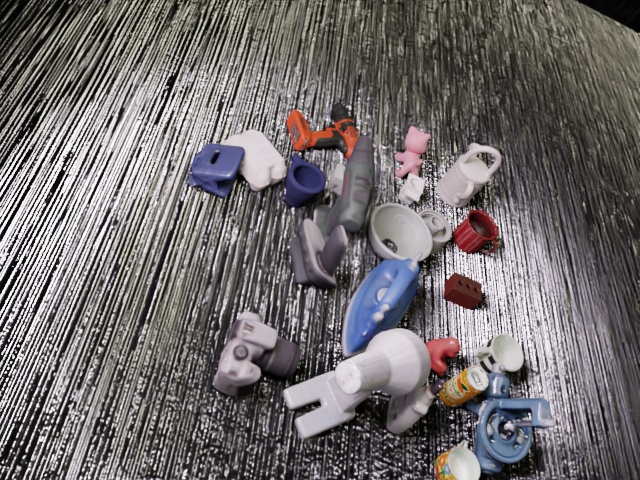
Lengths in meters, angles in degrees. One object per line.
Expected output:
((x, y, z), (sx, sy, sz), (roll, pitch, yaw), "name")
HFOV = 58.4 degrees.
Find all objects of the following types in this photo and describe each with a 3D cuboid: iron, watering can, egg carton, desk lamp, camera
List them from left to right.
((-0.152, -0.187, 1.329), (0.107, 0.069, 0.150), (-30, 74, -39), "egg carton")
((-0.106, 0.213, 1.047), (0.137, 0.100, 0.143), (23, 50, -11), "camera")
((0.070, 0.256, 1.032), (0.204, 0.213, 0.118), (-13, 64, -34), "desk lamp")
((0.139, 0.130, 1.206), (0.118, 0.141, 0.259), (37, 49, 1), "iron")
((0.403, -0.188, 1.535), (0.101, 0.194, 0.172), (7, 55, -23), "watering can")

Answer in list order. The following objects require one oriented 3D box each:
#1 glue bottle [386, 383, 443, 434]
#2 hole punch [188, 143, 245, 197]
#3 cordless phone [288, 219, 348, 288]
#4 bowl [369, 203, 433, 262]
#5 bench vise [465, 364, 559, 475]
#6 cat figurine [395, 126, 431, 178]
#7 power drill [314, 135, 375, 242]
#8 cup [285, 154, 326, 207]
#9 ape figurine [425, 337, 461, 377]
((0.182, 0.306, 1.082), (0.037, 0.173, 0.078), (25, 49, -9), "glue bottle")
((-0.227, -0.164, 1.259), (0.101, 0.091, 0.108), (24, 50, -11), "hole punch")
((0.011, 0.004, 1.200), (0.094, 0.185, 0.147), (-2, 58, -28), "cordless phone")
((0.180, -0.002, 1.366), (0.168, 0.074, 0.167), (14, 52, -18), "bowl")
((0.364, 0.333, 1.127), (0.122, 0.219, 0.207), (4, 56, -25), "bench vise")
((0.257, -0.239, 1.546), (0.067, 0.117, 0.128), (16, 52, -17), "cat figurine")
((0.057, -0.094, 1.279), (0.076, 0.208, 0.229), (17, 51, -16), "power drill")
((-0.050, -0.131, 1.325), (0.092, 0.095, 0.117), (-12, 63, -33), "cup")
((0.266, 0.239, 1.227), (0.076, 0.092, 0.078), (48, 50, 10), "ape figurine")
